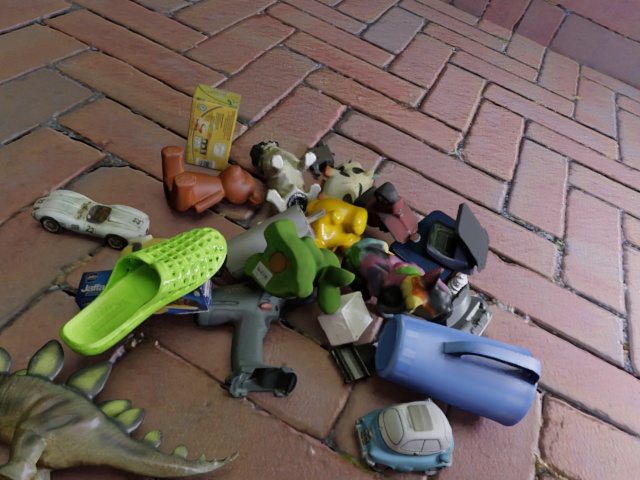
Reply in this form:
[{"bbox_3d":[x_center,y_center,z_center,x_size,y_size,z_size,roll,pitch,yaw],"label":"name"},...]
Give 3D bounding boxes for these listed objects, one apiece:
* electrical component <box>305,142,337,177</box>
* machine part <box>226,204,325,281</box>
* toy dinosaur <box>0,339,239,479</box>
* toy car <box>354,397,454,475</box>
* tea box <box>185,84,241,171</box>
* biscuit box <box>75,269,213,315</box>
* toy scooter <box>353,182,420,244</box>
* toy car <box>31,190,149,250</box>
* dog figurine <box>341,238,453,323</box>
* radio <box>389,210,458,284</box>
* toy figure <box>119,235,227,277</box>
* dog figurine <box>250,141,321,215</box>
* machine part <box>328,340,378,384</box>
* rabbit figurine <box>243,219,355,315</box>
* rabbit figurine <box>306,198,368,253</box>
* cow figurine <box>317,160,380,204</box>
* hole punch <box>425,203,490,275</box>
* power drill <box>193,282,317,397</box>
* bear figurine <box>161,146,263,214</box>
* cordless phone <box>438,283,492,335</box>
[{"bbox_3d":[0.008,-0.196,1.323,0.078,0.045,0.102,-25,51,-5],"label":"electrical component"},{"bbox_3d":[-0.098,0.005,0.989,0.243,0.079,0.079,-29,56,-2],"label":"machine part"},{"bbox_3d":[-0.343,0.238,0.689,0.471,0.105,0.199,25,38,-2],"label":"toy dinosaur"},{"bbox_3d":[0.141,0.292,0.827,0.162,0.102,0.109,7,43,-18],"label":"toy car"},{"bbox_3d":[-0.236,-0.242,1.175,0.098,0.169,0.068,13,43,-12],"label":"tea box"},{"bbox_3d":[-0.279,0.082,0.859,0.203,0.059,0.063,-6,45,1],"label":"biscuit box"},{"bbox_3d":[0.143,-0.048,1.101,0.075,0.184,0.135,-41,98,-11],"label":"toy scooter"},{"bbox_3d":[-0.415,-0.040,0.977,0.202,0.056,0.073,16,42,-7],"label":"toy car"},{"bbox_3d":[0.136,0.070,0.944,0.191,0.219,0.108,42,80,-4],"label":"dog figurine"},{"bbox_3d":[0.241,0.030,1.162,0.131,0.073,0.229,38,43,18],"label":"radio"},{"bbox_3d":[-0.253,0.037,0.919,0.180,0.082,0.089,7,49,6],"label":"toy figure"},{"bbox_3d":[-0.091,-0.129,1.190,0.121,0.172,0.191,3,11,-26],"label":"dog figurine"},{"bbox_3d":[0.088,0.204,0.945,0.139,0.039,0.084,-9,45,-28],"label":"machine part"},{"bbox_3d":[-0.014,0.044,0.922,0.159,0.121,0.170,35,18,30],"label":"rabbit figurine"},{"bbox_3d":[-0.002,-0.003,1.069,0.162,0.122,0.173,29,61,-2],"label":"rabbit figurine"},{"bbox_3d":[0.062,-0.115,1.228,0.127,0.085,0.195,21,45,-4],"label":"cow figurine"},{"bbox_3d":[0.282,0.005,1.099,0.115,0.092,0.142,48,37,-18],"label":"hole punch"},{"bbox_3d":[-0.090,0.152,0.895,0.232,0.086,0.207,2,49,-18],"label":"power drill"},{"bbox_3d":[-0.214,-0.120,1.093,0.196,0.131,0.120,-11,55,-23],"label":"bear figurine"},{"bbox_3d":[0.300,0.190,1.029,0.184,0.088,0.146,46,45,9],"label":"cordless phone"}]
